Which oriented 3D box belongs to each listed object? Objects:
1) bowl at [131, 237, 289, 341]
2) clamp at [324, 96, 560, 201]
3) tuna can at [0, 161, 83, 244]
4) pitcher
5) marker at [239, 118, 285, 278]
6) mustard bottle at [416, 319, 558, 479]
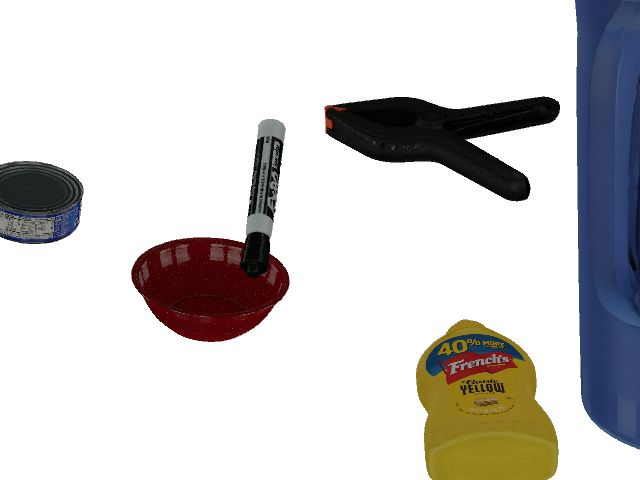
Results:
[{"bbox_3d":[-0.114,0.057,1.102,0.162,0.055,0.162,5,28,-3],"label":"bowl"},{"bbox_3d":[0.108,-0.100,0.957,0.210,0.036,0.164,13,36,23],"label":"clamp"},{"bbox_3d":[-0.250,-0.033,0.923,0.086,0.034,0.086,10,32,-6],"label":"tuna can"},{"bbox_3d":[0.184,-0.015,0.530,0.149,0.243,0.145,-4,19,-4],"label":"pitcher"},{"bbox_3d":[-0.038,-0.028,0.711,0.020,0.121,0.020,4,-32,2],"label":"marker"},{"bbox_3d":[0.126,0.119,0.851,0.096,0.058,0.191,-5,26,3],"label":"mustard bottle"}]
